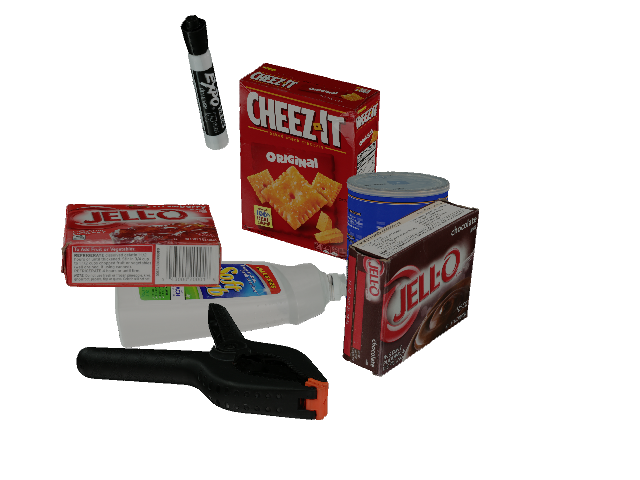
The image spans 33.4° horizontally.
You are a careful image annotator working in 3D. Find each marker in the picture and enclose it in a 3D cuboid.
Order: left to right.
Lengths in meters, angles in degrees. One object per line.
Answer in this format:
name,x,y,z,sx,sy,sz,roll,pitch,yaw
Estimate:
marker,-0.088,-0.120,0.820,0.020,0.020,0.121,0,-43,7

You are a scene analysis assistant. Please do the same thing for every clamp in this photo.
clamp,-0.073,0.100,0.885,0.210,0.036,0.164,12,21,31

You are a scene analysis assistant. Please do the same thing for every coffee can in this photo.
coffee can,0.077,0.008,1.081,0.103,0.140,0.103,0,14,0

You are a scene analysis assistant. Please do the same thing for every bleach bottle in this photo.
bleach bottle,-0.097,0.059,1.179,0.250,0.068,0.102,-6,36,-6

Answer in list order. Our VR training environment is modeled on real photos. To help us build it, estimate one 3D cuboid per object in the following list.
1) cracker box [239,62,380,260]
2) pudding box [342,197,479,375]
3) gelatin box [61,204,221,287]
cracker box,-0.017,-0.095,1.325,0.164,0.214,0.072,17,36,23
pudding box,0.063,0.030,0.744,0.039,0.090,0.113,22,33,32
gelatin box,-0.106,0.001,0.630,0.089,0.030,0.073,0,19,-12
